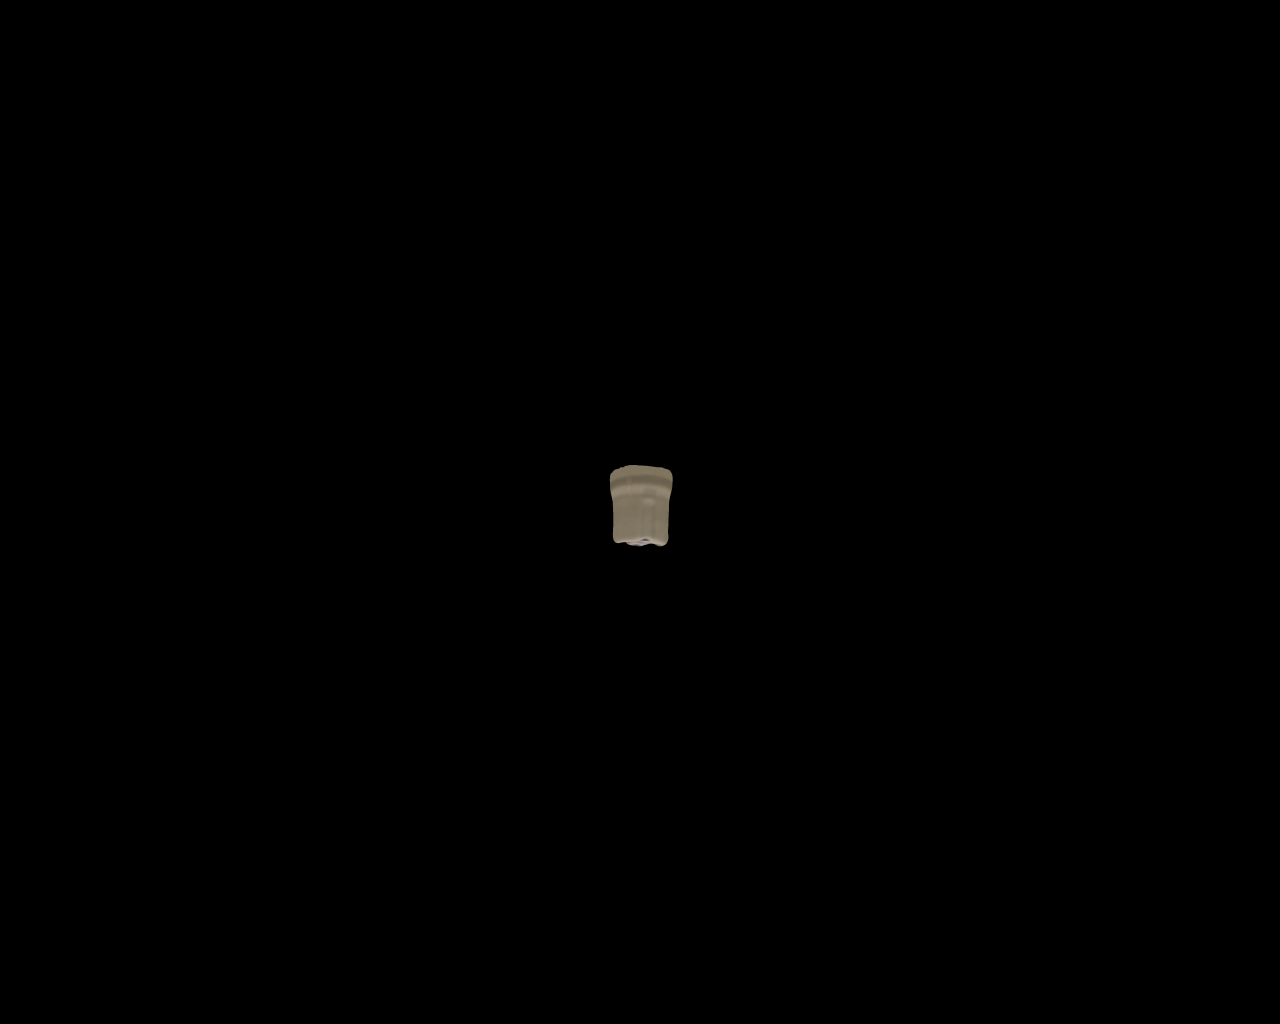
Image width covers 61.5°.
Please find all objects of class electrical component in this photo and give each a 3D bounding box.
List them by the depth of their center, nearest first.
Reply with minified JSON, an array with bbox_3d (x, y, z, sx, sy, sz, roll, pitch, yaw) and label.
[{"bbox_3d":[0.001,-0.003,0.650,0.040,0.046,0.040,0,-15,0],"label":"electrical component"}]
